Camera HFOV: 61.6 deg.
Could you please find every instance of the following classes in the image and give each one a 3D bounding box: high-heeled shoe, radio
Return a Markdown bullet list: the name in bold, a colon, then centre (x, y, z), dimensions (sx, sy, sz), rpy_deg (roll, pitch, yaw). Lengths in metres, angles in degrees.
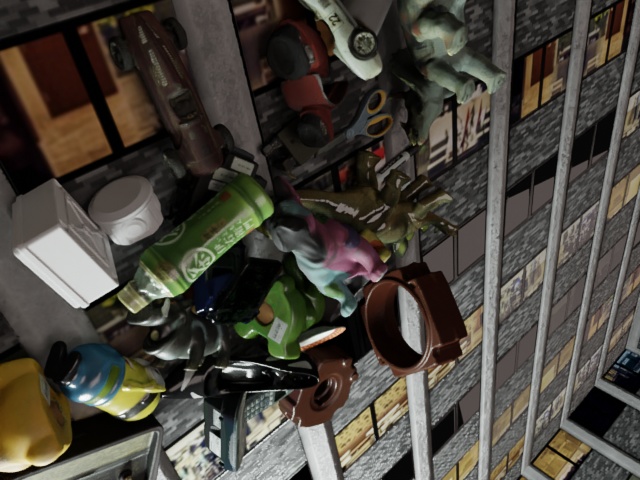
- **high-heeled shoe**: centre (-0.125, 0.233, 0.874), dimensions (0.249, 0.145, 0.086), rpy_deg (-18, 122, -39)
- **radio**: centre (-0.346, 0.331, 0.763), dimensions (0.229, 0.073, 0.131), rpy_deg (-8, 116, -41)

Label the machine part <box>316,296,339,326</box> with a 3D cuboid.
- **machine part**: centre (0.025, 0.102, 1.031), dimensions (0.084, 0.039, 0.138), rpy_deg (21, 95, -53)

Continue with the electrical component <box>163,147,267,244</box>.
- **electrical component**: centre (-0.142, -0.069, 0.758), dimensions (0.114, 0.058, 0.134), rpy_deg (19, 97, -50)

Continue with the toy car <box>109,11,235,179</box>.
- **toy car**: centre (-0.173, -0.171, 0.645), dimensions (0.089, 0.053, 0.202), rpy_deg (-31, 112, -26)

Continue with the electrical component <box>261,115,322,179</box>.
- **electrical component**: centre (-0.037, -0.144, 0.834), dimensions (0.078, 0.045, 0.102), rpy_deg (45, 73, -18)

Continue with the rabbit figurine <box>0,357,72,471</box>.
- **rabbit figurine**: centre (-0.394, 0.252, 0.638), dimensions (0.173, 0.162, 0.121), rpy_deg (-19, 138, -16)

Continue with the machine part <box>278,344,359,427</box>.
- **machine part**: centre (-0.001, 0.299, 1.098), dimensions (0.179, 0.056, 0.179), rpy_deg (-22, 126, -34)

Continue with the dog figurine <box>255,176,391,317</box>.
- **dog figurine**: centre (-0.002, -0.002, 0.827), dimensions (0.108, 0.219, 0.191), rpy_deg (-48, -177, 18)

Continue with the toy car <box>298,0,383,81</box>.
- **toy car**: centre (0.016, -0.303, 0.722), dimensions (0.056, 0.073, 0.201), rpy_deg (-38, 105, 11)

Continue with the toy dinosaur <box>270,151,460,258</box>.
- **toy dinosaur**: centre (0.082, -0.046, 0.948), dimensions (0.471, 0.105, 0.198), rpy_deg (14, 110, -35)

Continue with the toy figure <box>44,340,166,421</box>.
- **toy figure**: centre (-0.294, 0.194, 0.738), dimensions (0.089, 0.082, 0.180), rpy_deg (-42, 144, 4)

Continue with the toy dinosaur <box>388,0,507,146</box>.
- **toy dinosaur**: centre (0.171, -0.321, 0.807), dimensions (0.131, 0.192, 0.404), rpy_deg (-41, 144, -15)

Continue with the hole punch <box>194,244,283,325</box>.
- **hole punch**: centre (-0.133, 0.060, 0.800), dimensions (0.115, 0.092, 0.142), rpy_deg (-61, 159, 6)

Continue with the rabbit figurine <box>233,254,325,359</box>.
- **rabbit figurine**: centre (-0.049, 0.106, 0.928), dimensions (0.170, 0.121, 0.159), rpy_deg (1, 105, -64)

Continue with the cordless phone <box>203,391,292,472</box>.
- **cordless phone**: centre (-0.115, 0.313, 0.978), dimensions (0.184, 0.089, 0.146), rpy_deg (-19, 123, -42)

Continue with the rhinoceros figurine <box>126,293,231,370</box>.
- **rhinoceros figurine**: centre (-0.198, 0.133, 0.782), dimensions (0.190, 0.073, 0.112), rpy_deg (33, 61, -57)

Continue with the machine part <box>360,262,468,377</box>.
- **machine part**: centre (0.176, 0.159, 1.064), dimensions (0.087, 0.201, 0.201), rpy_deg (-11, 74, -35)

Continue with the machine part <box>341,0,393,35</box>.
- **machine part**: centre (0.083, -0.390, 0.789), dimensions (0.079, 0.079, 0.243), rpy_deg (18, 99, -48)

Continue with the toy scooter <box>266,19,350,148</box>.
- **toy scooter**: centre (-0.006, -0.236, 0.786), dimensions (0.135, 0.075, 0.183), rpy_deg (-48, 128, -45)
